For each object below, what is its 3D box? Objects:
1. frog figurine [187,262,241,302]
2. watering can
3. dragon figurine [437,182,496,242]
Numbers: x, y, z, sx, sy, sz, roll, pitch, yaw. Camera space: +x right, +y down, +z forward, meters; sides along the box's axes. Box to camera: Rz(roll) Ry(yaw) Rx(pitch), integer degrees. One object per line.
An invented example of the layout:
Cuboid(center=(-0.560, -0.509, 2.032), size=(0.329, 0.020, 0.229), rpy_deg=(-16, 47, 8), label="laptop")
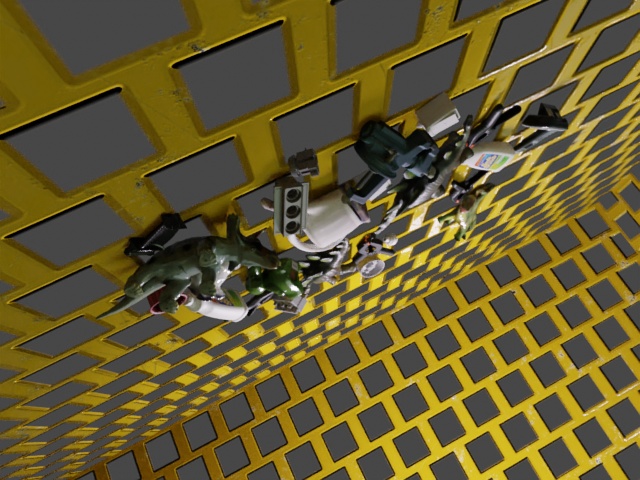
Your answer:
Cuboid(center=(-0.266, 0.063, 1.292), size=(0.136, 0.124, 0.159), rpy_deg=(19, 93, -53), label="frog figurine")
Cuboid(center=(0.004, -0.066, 1.308), size=(0.224, 0.106, 0.342), rpy_deg=(-32, 151, 6), label="watering can")
Cuboid(center=(0.600, -0.122, 2.005), size=(0.239, 0.123, 0.413), rpy_deg=(-49, 162, 26), label="dragon figurine")
